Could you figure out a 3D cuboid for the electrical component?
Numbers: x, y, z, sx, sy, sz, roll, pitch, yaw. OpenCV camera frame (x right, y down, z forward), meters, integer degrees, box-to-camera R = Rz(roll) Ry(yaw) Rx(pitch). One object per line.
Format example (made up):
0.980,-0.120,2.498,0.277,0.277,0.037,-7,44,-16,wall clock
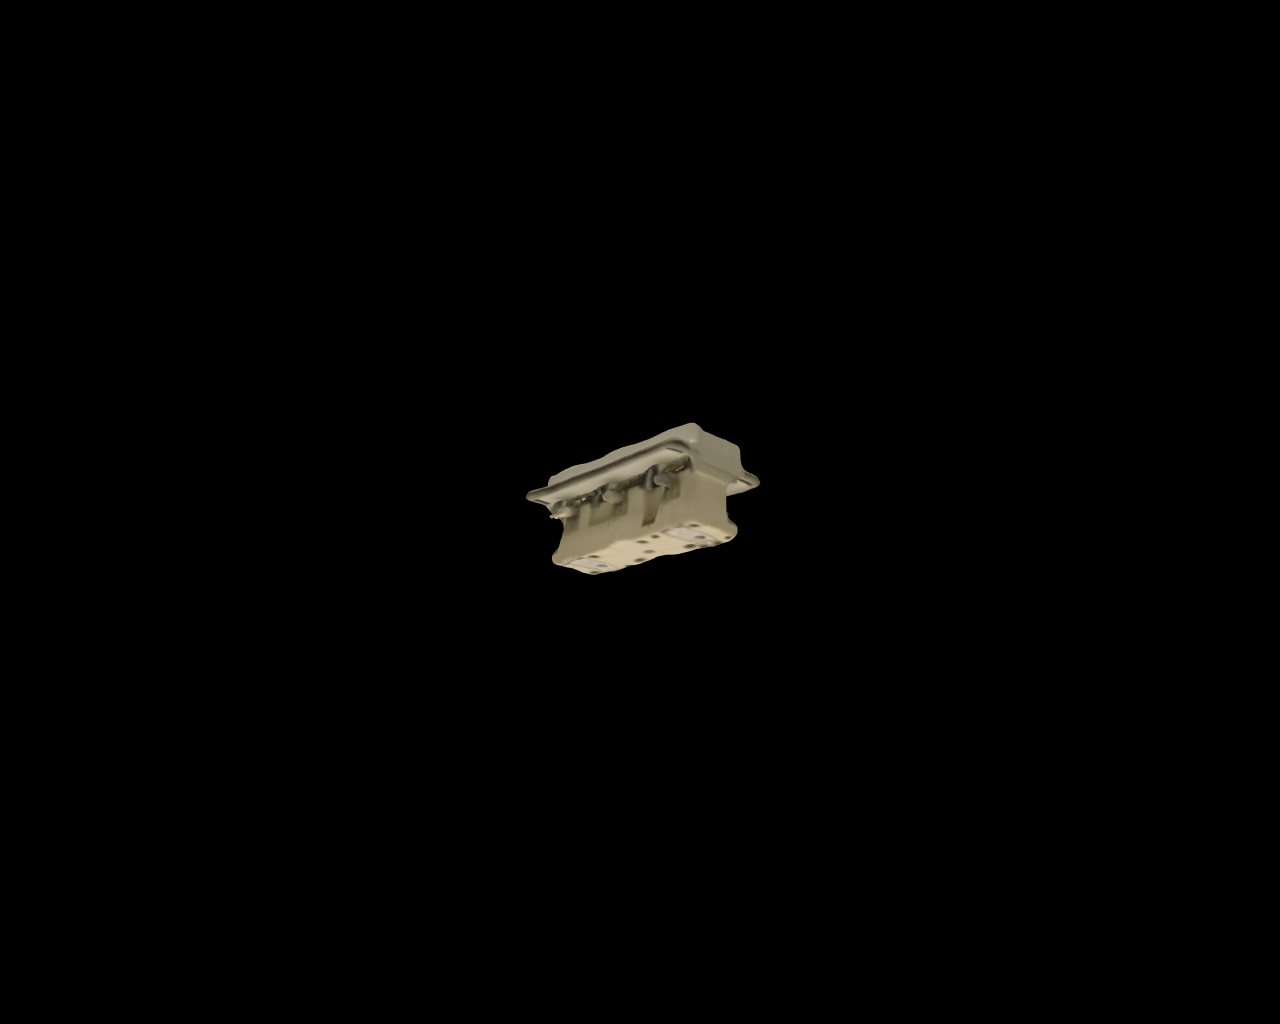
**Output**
0.001,-0.003,0.650,0.121,0.063,0.079,-17,-27,38,electrical component
